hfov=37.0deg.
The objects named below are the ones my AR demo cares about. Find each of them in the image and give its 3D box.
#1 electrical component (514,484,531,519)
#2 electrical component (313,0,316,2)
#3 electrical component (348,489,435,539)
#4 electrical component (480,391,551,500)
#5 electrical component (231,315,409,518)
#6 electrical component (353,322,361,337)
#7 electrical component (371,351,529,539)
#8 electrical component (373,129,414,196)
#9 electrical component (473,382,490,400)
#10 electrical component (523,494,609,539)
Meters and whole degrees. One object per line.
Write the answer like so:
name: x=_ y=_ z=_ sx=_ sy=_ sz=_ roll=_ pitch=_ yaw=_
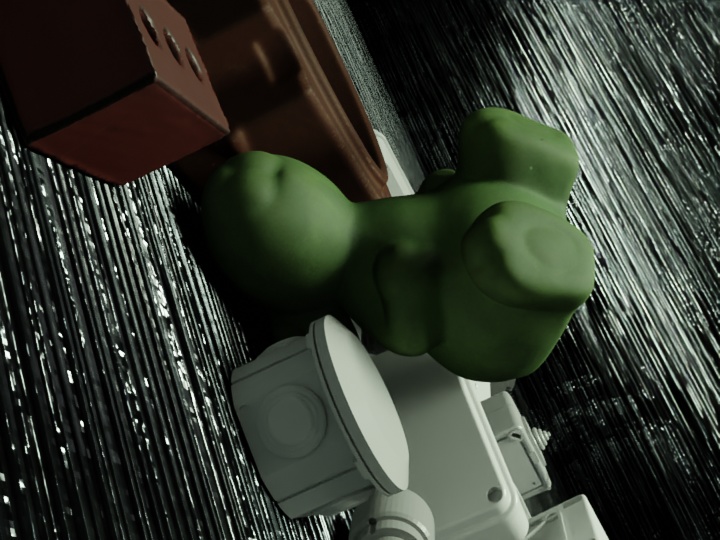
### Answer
electrical component: x=0.063 y=0.139 z=0.699 sx=0.150 sy=0.062 sz=0.089 roll=61 pitch=8 yaw=-25
electrical component: x=-0.046 y=-0.217 z=0.698 sx=0.080 sy=0.051 sz=0.080 roll=32 pitch=-15 yaw=10
electrical component: x=0.014 y=0.128 z=0.486 sx=0.040 sy=0.040 sz=0.078 roll=64 pitch=8 yaw=-7
electrical component: x=0.094 y=0.135 z=0.793 sx=0.061 sy=0.096 sz=0.061 roll=61 pitch=8 yaw=-23
electrical component: x=-0.015 y=0.064 z=0.457 sx=0.080 sy=0.051 sz=0.080 roll=63 pitch=8 yaw=-16
electrical component: x=0.000 y=0.000 z=0.739 sx=0.078 sy=0.057 sz=0.113 roll=61 pitch=8 yaw=-22
electrical component: x=0.035 y=0.099 z=0.580 sx=0.057 sy=0.078 sz=0.113 roll=59 pitch=9 yaw=-55
electrical component: x=0.005 y=-0.043 z=0.831 sx=0.113 sy=0.078 sz=0.057 roll=60 pitch=12 yaw=-31
electrical component: x=0.072 y=0.098 z=0.869 sx=0.099 sy=0.048 sz=0.099 roll=58 pitch=26 yaw=-43
electrical component: x=0.094 y=0.183 z=0.599 sx=0.056 sy=0.109 sz=0.109 roll=62 pitch=8 yaw=1
